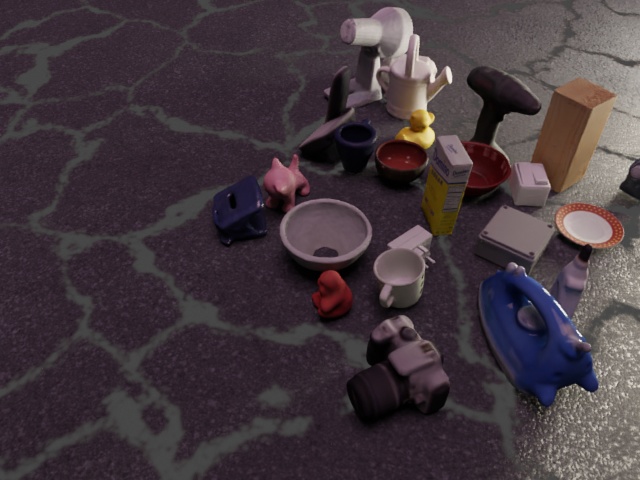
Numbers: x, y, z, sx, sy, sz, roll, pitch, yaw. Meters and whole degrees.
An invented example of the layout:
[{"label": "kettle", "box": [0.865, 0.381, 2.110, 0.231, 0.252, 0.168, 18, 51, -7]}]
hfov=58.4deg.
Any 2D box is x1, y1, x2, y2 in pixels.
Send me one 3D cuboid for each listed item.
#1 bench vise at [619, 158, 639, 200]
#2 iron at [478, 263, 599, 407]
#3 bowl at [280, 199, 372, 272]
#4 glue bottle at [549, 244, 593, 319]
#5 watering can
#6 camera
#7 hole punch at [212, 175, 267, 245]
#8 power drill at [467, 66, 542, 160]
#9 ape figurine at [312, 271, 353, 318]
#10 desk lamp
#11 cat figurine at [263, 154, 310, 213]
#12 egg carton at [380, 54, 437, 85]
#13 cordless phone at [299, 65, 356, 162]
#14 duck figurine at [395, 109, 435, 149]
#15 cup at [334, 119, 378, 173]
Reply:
[{"label": "bench vise", "box": [0.712, -0.189, 1.155, 0.121, 0.220, 0.208, 24, 49, 22]}, {"label": "iron", "box": [0.329, 0.119, 0.896, 0.119, 0.141, 0.257, -13, 47, -13]}, {"label": "bowl", "box": [0.010, 0.004, 1.053, 0.167, 0.075, 0.167, 1, 45, 0]}, {"label": "glue bottle", "box": [0.405, 0.071, 0.923, 0.037, 0.173, 0.078, 11, 46, 11]}, {"label": "watering can", "box": [0.225, -0.396, 1.373, 0.173, 0.194, 0.101, -3, 45, -4]}, {"label": "camera", "box": [0.104, 0.192, 0.848, 0.137, 0.101, 0.142, -19, 48, -19]}, {"label": "hole punch", "box": [-0.157, -0.060, 1.103, 0.101, 0.091, 0.108, -11, 46, -11]}, {"label": "power drill", "box": [0.382, -0.264, 1.233, 0.076, 0.208, 0.229, -13, 46, -13]}, {"label": "ape figurine", "box": [0.018, 0.085, 0.960, 0.076, 0.092, 0.078, 13, 46, 12]}, {"label": "desk lamp", "box": [0.120, -0.455, 1.417, 0.204, 0.214, 0.117, -28, 51, -25]}, {"label": "cat figurine", "box": [-0.071, -0.120, 1.145, 0.067, 0.118, 0.128, 18, 47, 17]}, {"label": "egg carton", "box": [0.228, -0.437, 1.502, 0.150, 0.069, 0.107, 11, 46, 10]}, {"label": "cordless phone", "box": [0.020, -0.280, 1.260, 0.094, 0.185, 0.148, 21, 48, 19]}, {"label": "duck figurine", "box": [0.220, -0.257, 1.310, 0.105, 0.086, 0.077, -26, 51, -24]}, {"label": "cup", "box": [0.081, -0.202, 1.247, 0.091, 0.095, 0.118, 18, 47, 16]}]
